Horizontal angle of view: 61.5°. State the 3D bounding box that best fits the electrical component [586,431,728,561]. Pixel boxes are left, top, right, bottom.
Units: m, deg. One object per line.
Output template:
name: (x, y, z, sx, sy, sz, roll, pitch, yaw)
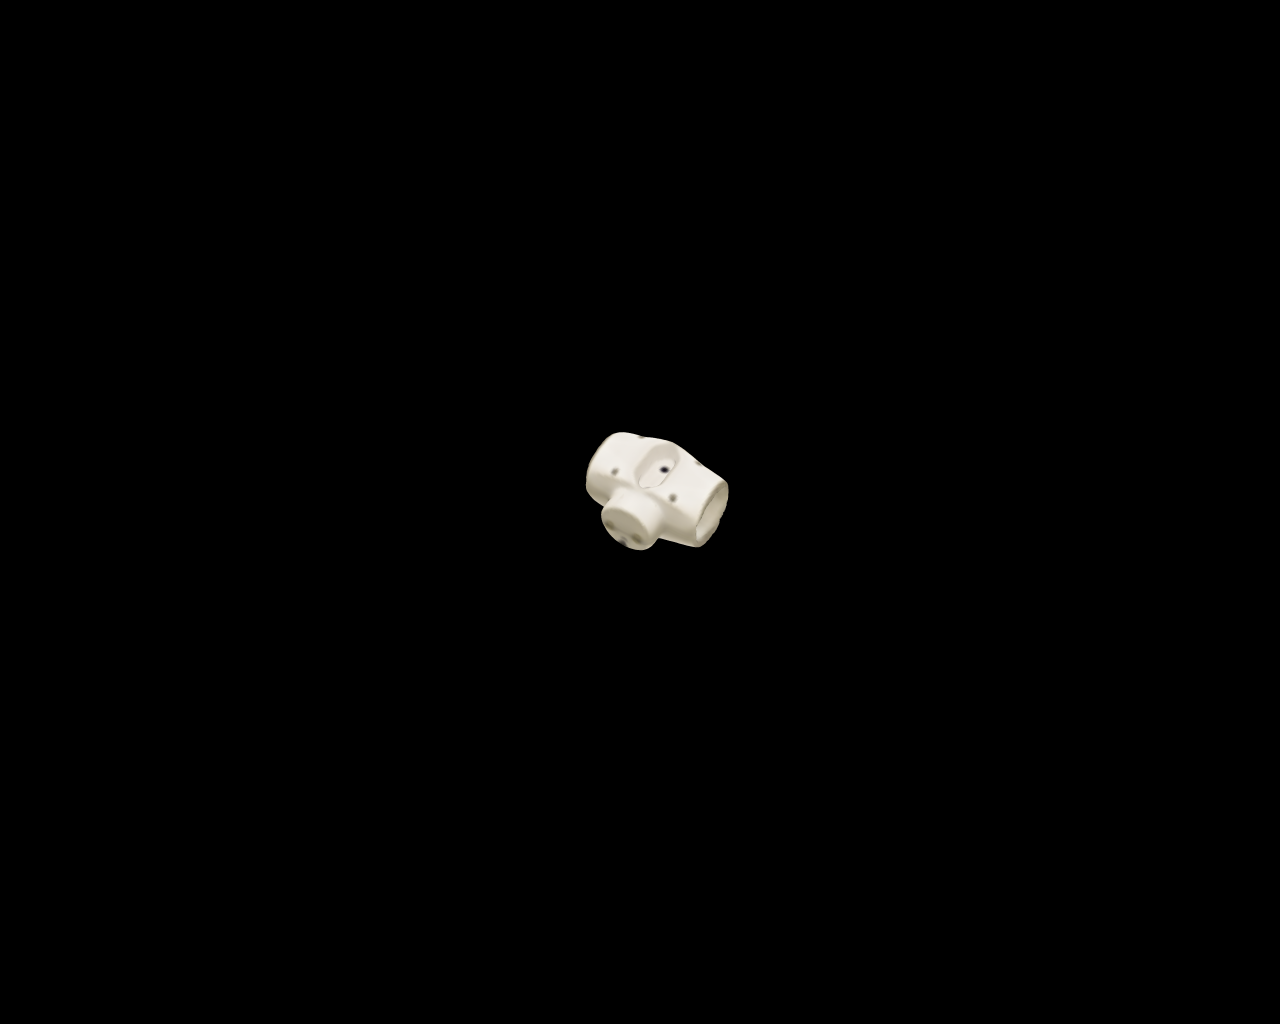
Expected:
electrical component: (0.001, -0.003, 0.650, 0.077, 0.079, 0.043, 27, -33, 19)
